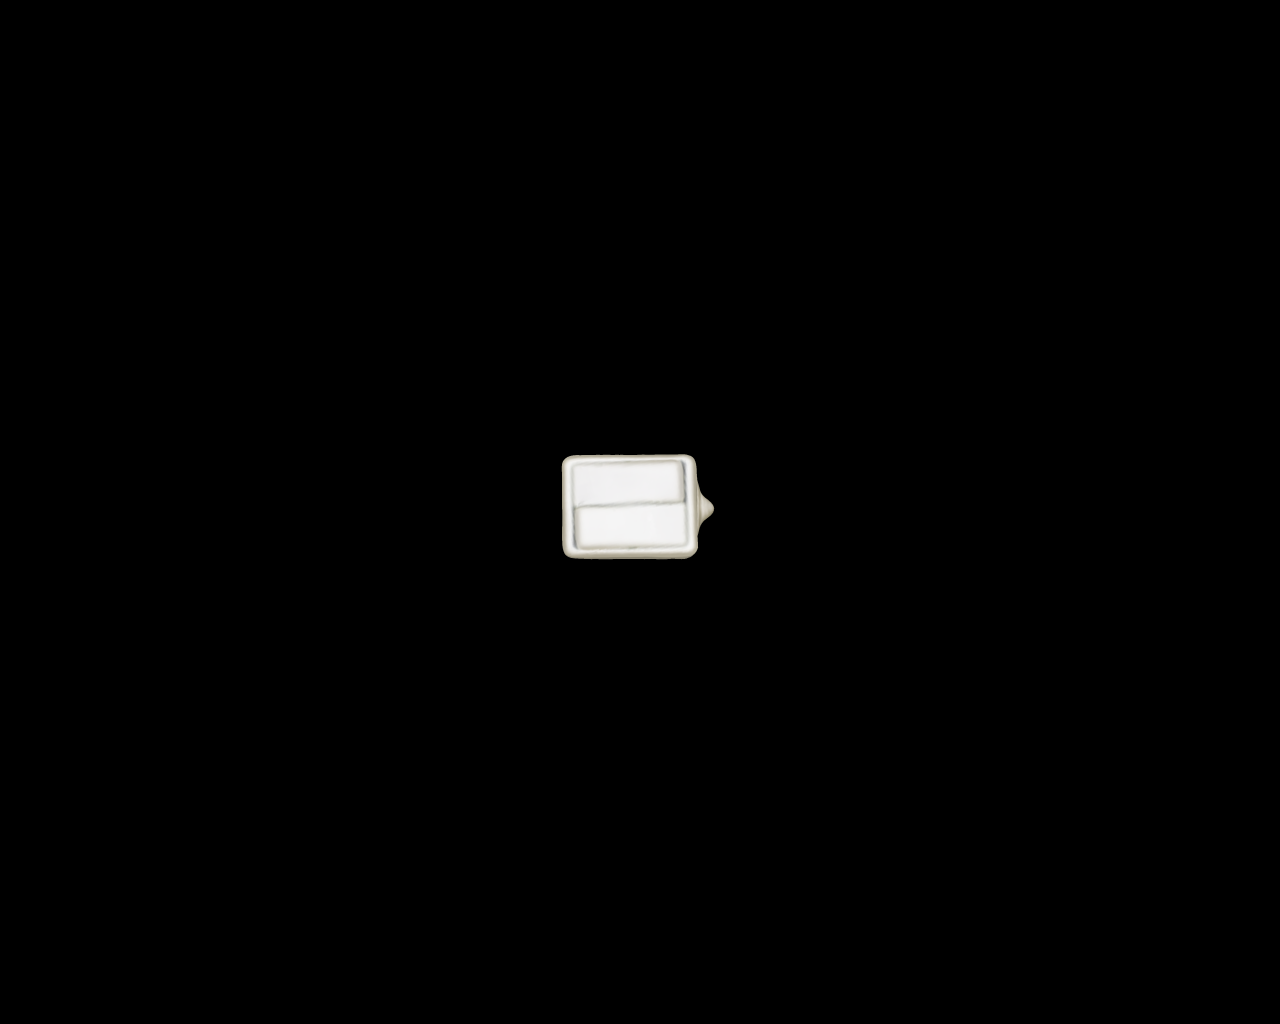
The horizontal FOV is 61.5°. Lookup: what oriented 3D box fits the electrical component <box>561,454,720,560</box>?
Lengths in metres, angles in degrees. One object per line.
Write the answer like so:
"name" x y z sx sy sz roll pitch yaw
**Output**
"electrical component" 0.001 -0.003 0.650 0.096 0.061 0.061 0 -4 0
